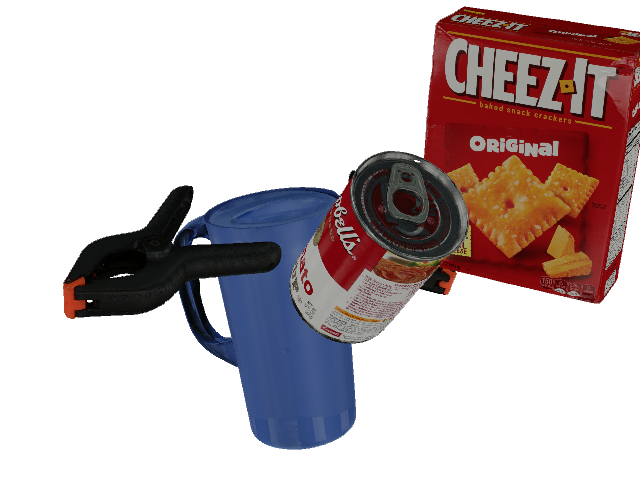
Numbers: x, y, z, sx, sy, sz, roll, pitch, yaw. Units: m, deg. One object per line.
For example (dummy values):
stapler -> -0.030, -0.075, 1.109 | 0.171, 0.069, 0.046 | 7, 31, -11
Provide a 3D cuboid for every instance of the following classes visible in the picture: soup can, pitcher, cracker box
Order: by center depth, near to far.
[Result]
soup can -> 0.030, 0.006, 0.598 | 0.068, 0.068, 0.102 | 0, -31, -24
cracker box -> 0.170, -0.069, 0.870 | 0.164, 0.214, 0.072 | 14, 29, 24
pitcher -> -0.042, 0.076, 1.047 | 0.144, 0.243, 0.149 | -19, 20, -34

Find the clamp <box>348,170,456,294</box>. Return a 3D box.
clamp -> 0.061, 0.000, 1.245 | 0.210, 0.036, 0.164 | 38, 43, 26

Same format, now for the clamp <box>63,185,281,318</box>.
clamp -> -0.129, 0.008, 0.824 | 0.171, 0.039, 0.120 | -18, 36, -34
